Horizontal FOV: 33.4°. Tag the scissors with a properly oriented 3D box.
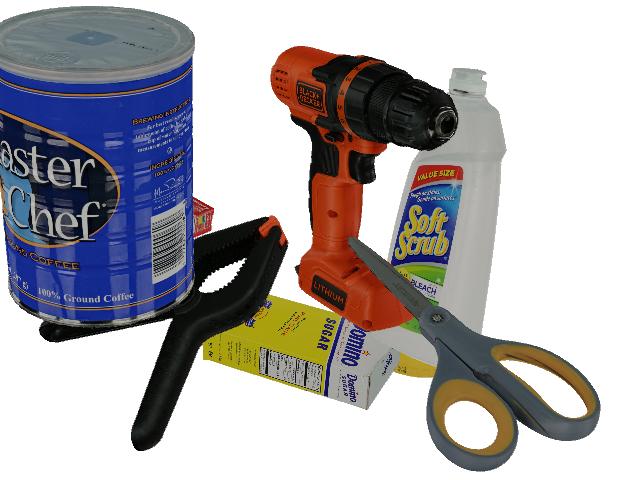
[{"bbox_3d":[0.057,0.060,0.590,0.096,0.016,0.202,-35,46,-31],"label":"scissors"}]

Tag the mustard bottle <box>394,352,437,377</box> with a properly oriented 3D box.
[{"bbox_3d":[0.122,0.058,1.186,0.096,0.192,0.058,0,25,6],"label":"mustard bottle"}]

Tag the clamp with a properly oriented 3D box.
[{"bbox_3d":[-0.117,0.051,0.854,0.165,0.209,0.036,31,-23,36],"label":"clamp"}]

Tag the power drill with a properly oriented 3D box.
[{"bbox_3d":[0.032,-0.036,0.746,0.057,0.188,0.185,-15,26,-28],"label":"power drill"}]

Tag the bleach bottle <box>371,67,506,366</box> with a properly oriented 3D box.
[{"bbox_3d":[0.106,-0.023,0.923,0.067,0.251,0.103,-9,22,-39],"label":"bleach bottle"}]

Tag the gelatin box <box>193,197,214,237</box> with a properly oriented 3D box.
[{"bbox_3d":[-0.162,-0.029,1.052,0.089,0.030,0.073,30,35,31],"label":"gelatin box"}]

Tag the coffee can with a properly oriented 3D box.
[{"bbox_3d":[-0.117,-0.040,0.560,0.103,0.140,0.103,3,28,-2],"label":"coffee can"}]

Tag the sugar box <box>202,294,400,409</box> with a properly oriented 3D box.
[{"bbox_3d":[-0.018,0.102,1.042,0.176,0.048,0.093,12,28,20],"label":"sugar box"}]
